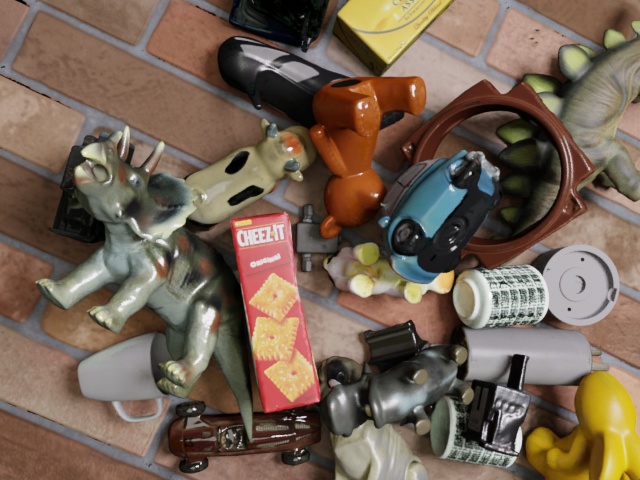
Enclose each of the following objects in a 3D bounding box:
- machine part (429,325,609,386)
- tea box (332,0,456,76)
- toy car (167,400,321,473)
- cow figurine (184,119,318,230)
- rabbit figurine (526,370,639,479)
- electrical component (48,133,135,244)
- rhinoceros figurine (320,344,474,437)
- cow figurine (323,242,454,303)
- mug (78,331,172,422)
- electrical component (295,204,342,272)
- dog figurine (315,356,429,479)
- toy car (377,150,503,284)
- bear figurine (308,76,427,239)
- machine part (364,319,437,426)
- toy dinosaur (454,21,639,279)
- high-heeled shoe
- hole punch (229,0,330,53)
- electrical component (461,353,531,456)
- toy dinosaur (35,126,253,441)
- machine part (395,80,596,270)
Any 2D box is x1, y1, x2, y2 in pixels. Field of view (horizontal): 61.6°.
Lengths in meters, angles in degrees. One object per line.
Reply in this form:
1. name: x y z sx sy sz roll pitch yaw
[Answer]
1. machine part: 0.268 0.155 0.727 0.243 0.079 0.079 3 89 -3
2. tea box: 0.109 -0.317 0.724 0.098 0.068 0.169 42 87 -3
3. toy car: -0.099 0.256 0.710 0.202 0.053 0.089 -1 87 -4
4. cow figurine: -0.091 -0.084 0.677 0.195 0.127 0.085 -29 95 -2
5. rabbit figurine: 0.346 0.255 0.678 0.122 0.162 0.173 5 108 3
6. electrical component: -0.273 -0.064 0.668 0.058 0.115 0.134 17 90 -6
7. rhinoceros figurine: 0.090 0.172 0.630 0.190 0.112 0.073 -15 101 -29
8. cow figurine: 0.092 0.046 0.712 0.167 0.098 0.068 9 84 -28
9. mug: -0.247 0.178 0.690 0.107 0.081 0.109 -10 96 6
10. electrical component: -0.002 -0.002 0.734 0.063 0.021 0.094 1 89 -5
11. dog figurine: 0.073 0.252 0.710 0.172 0.121 0.190 22 58 -45
12. toy car: 0.125 -0.037 0.618 0.109 0.103 0.161 21 106 -46
13. bear figurine: 0.052 -0.092 0.653 0.120 0.132 0.195 -25 120 -33
14. machine part: 0.115 0.180 0.726 0.084 0.039 0.138 -17 93 14
15. toy dinosaur: 0.346 -0.131 0.728 0.199 0.105 0.471 25 93 4
16. high-heeled shoe: -0.013 -0.213 0.730 0.249 0.086 0.145 1 50 -26
17. hole punch: -0.052 -0.325 0.712 0.115 0.092 0.142 16 85 -34
18. electrical component: 0.217 0.193 0.651 0.048 0.075 0.119 17 82 -5
19. toy dinosaur: -0.160 0.055 0.619 0.192 0.131 0.404 -57 132 -27
20. machine part: 0.213 -0.080 0.672 0.201 0.087 0.201 -38 80 25
